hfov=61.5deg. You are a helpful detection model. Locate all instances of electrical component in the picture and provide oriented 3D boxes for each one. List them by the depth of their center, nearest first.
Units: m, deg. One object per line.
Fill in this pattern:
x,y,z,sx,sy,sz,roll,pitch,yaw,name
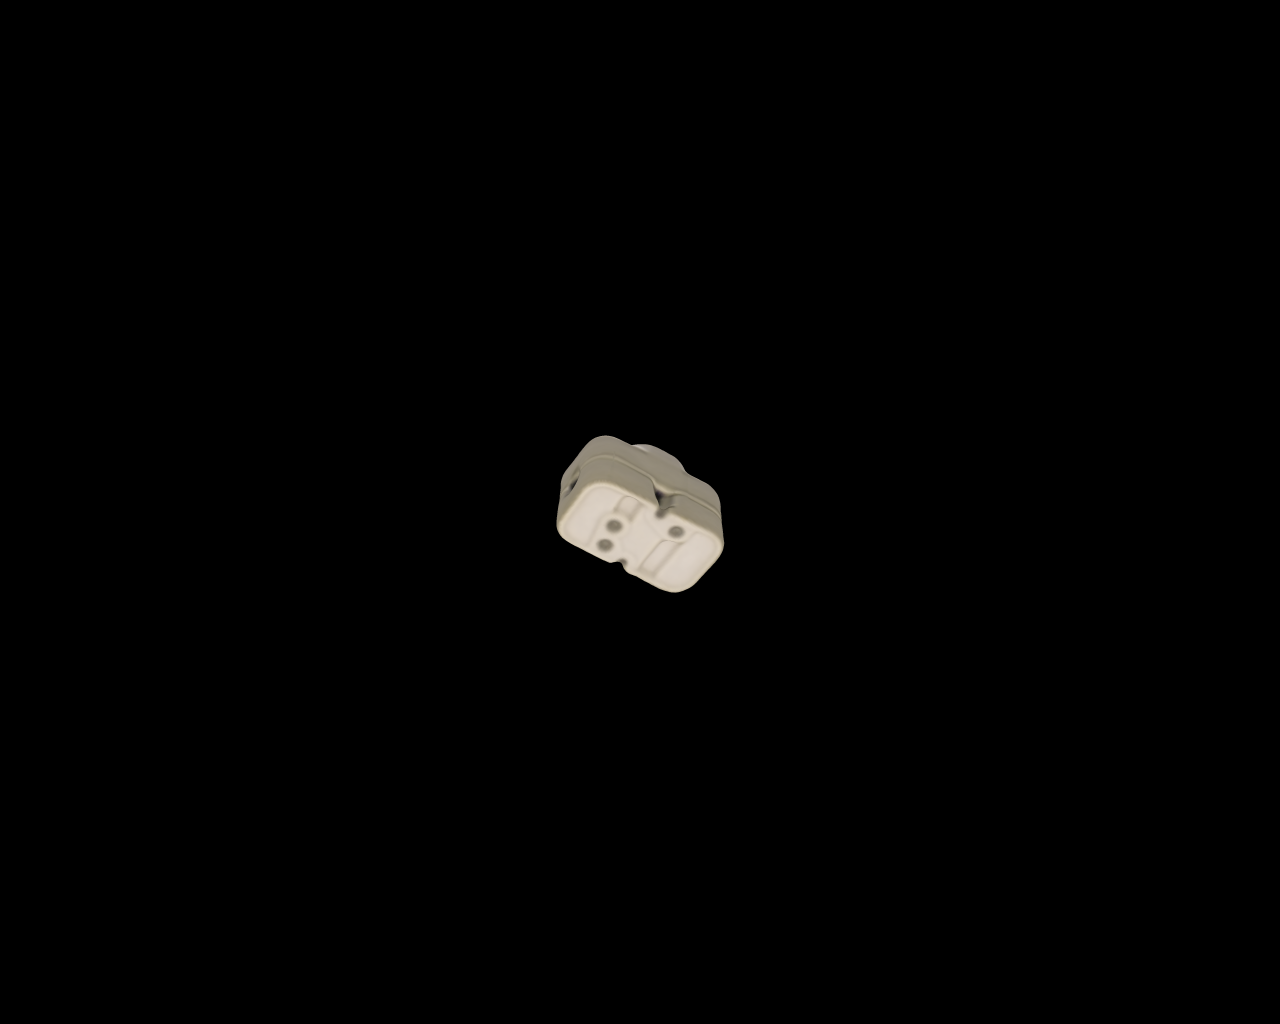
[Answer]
0.001,-0.003,0.650,0.095,0.053,0.059,27,33,-19,electrical component
